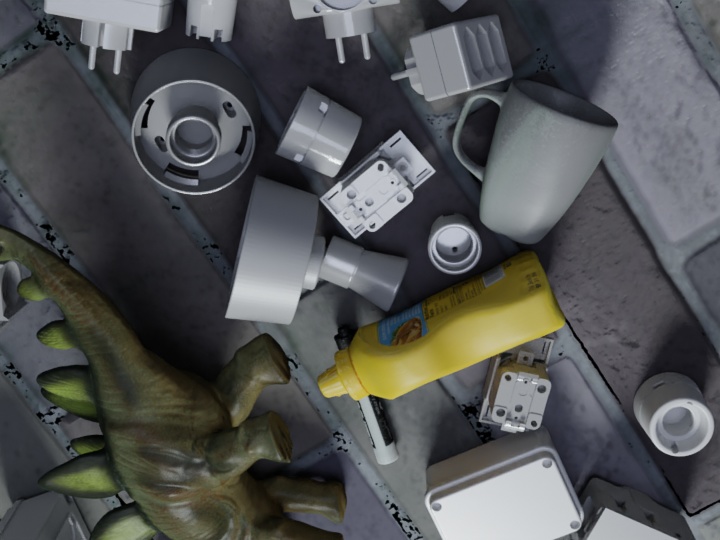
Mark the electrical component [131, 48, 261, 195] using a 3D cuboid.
[{"bbox_3d":[-0.124,-0.109,0.804,0.099,0.064,0.099,-2,119,-4],"label":"electrical component"}]

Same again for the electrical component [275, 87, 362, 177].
[{"bbox_3d":[-0.030,-0.101,0.796,0.047,0.055,0.055,26,106,-9],"label":"electrical component"}]

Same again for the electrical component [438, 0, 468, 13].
[{"bbox_3d":[0.060,-0.212,0.767,0.046,0.040,0.040,41,104,-15],"label":"electrical component"}]

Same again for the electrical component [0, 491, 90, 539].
[{"bbox_3d":[-0.256,0.252,0.880,0.056,0.108,0.108,-19,105,5],"label":"electrical component"}]

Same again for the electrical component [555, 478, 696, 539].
[{"bbox_3d":[0.201,0.258,0.890,0.089,0.061,0.150,24,106,-5],"label":"electrical component"}]

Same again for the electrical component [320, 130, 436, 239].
[{"bbox_3d":[0.013,-0.061,0.801,0.081,0.063,0.042,-40,102,12],"label":"electrical component"}]

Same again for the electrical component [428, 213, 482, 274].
[{"bbox_3d":[0.071,-0.022,0.820,0.040,0.046,0.040,1,107,2],"label":"electrical component"}]

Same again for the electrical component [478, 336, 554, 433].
[{"bbox_3d":[0.124,0.091,0.843,0.042,0.063,0.081,11,106,-2],"label":"electrical component"}]

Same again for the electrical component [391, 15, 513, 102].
[{"bbox_3d":[0.058,-0.149,0.776,0.077,0.066,0.047,-9,101,38],"label":"electrical component"}]

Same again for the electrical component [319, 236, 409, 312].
[{"bbox_3d":[0.000,0.000,0.832,0.065,0.044,0.044,22,106,0],"label":"electrical component"}]

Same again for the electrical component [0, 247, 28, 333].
[{"bbox_3d":[-0.301,0.011,0.845,0.064,0.042,0.081,2,106,5],"label":"electrical component"}]

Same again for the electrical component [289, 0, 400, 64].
[{"bbox_3d":[-0.010,-0.189,0.773,0.077,0.044,0.079,-8,106,4],"label":"electrical component"}]

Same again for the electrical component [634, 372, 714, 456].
[{"bbox_3d":[0.250,0.115,0.854,0.055,0.047,0.055,1,107,2],"label":"electrical component"}]

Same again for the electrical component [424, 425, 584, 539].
[{"bbox_3d":[0.116,0.185,0.874,0.113,0.057,0.078,-23,104,8],"label":"electrical component"}]

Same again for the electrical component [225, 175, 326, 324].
[{"bbox_3d":[-0.059,-0.011,0.798,0.060,0.108,0.108,13,107,-8],"label":"electrical component"}]

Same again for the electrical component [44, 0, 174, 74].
[{"bbox_3d":[-0.182,-0.181,0.781,0.083,0.047,0.075,10,108,-2],"label":"electrical component"}]

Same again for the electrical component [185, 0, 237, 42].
[{"bbox_3d":[-0.107,-0.192,0.779,0.040,0.040,0.046,9,113,-1],"label":"electrical component"}]
